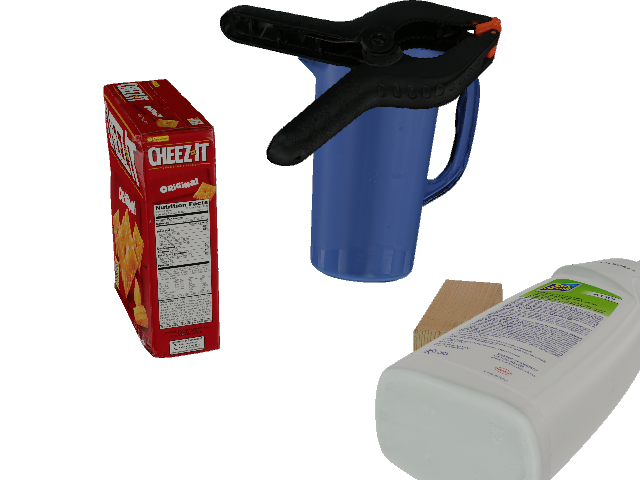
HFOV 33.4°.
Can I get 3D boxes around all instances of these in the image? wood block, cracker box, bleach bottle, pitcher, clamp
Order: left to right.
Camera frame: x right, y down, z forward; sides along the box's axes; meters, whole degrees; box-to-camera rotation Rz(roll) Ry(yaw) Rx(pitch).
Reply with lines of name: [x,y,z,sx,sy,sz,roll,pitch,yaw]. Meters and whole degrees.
cracker box: [-0.149,-0.023,0.980,0.072,0.214,0.164,-9,25,-20]
clamp: [0.030,-0.099,0.641,0.171,0.120,0.039,-7,-27,-5]
pitcher: [0.063,-0.085,1.093,0.149,0.243,0.144,12,14,32]
wood block: [0.203,0.135,1.553,0.091,0.090,0.205,4,19,18]
bleach bottle: [0.143,0.064,0.617,0.103,0.068,0.250,17,28,38]
